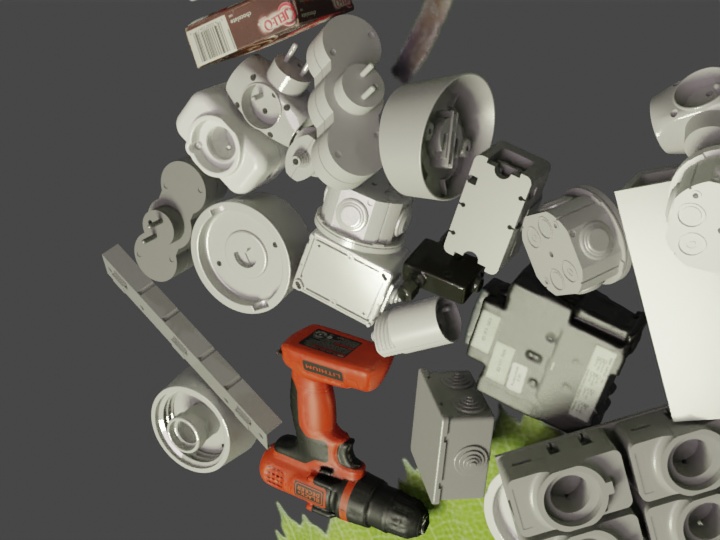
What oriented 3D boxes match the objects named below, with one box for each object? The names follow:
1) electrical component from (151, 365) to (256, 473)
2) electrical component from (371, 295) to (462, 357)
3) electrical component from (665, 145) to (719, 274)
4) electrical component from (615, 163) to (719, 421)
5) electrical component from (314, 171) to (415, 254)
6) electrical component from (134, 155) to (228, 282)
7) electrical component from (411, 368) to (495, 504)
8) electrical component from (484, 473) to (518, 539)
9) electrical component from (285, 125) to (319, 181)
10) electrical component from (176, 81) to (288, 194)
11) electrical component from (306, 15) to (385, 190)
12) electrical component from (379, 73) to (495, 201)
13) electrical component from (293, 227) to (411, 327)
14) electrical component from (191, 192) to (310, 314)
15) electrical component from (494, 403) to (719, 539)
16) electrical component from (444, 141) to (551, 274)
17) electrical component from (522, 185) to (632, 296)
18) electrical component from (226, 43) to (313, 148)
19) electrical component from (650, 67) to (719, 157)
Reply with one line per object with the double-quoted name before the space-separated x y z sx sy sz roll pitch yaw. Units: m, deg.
"electrical component" -0.165 0.157 1.111 0.108 0.060 0.108 11 115 26
"electrical component" 0.045 0.051 0.955 0.081 0.043 0.043 -16 101 34
"electrical component" 0.244 -0.039 0.714 0.080 0.051 0.080 14 128 18
"electrical component" 0.270 0.012 0.798 0.105 0.060 0.186 -9 105 32
"electrical component" 0.005 -0.051 0.914 0.080 0.080 0.051 27 116 18
"electrical component" -0.182 -0.045 1.028 0.052 0.074 0.138 37 124 12
"electrical component" 0.081 0.143 0.943 0.048 0.099 0.099 0 114 -11
"electrical component" 0.169 0.202 0.936 0.108 0.060 0.108 11 115 25
"electrical component" -0.034 -0.102 0.913 0.043 0.081 0.043 12 115 26
"electrical component" -0.115 -0.118 0.967 0.095 0.059 0.053 47 125 5
"electrical component" -0.005 -0.140 0.856 0.074 0.052 0.138 148 122 -62
"electrical component" 0.062 -0.104 0.850 0.064 0.099 0.099 3 112 36
"electrical component" 0.000 0.000 0.953 0.096 0.061 0.061 27 123 9
"electrical component" -0.095 -0.020 0.996 0.108 0.060 0.108 12 116 26
"electrical component" 0.213 0.177 0.845 0.186 0.060 0.105 -17 103 1
"electrical component" 0.112 -0.052 0.865 0.050 0.056 0.089 28 121 18
"electrical component" 0.168 -0.021 0.832 0.080 0.051 0.080 50 153 37
"electrical component" -0.066 -0.159 0.930 0.077 0.044 0.079 43 126 8
"electrical component" 0.247 -0.101 0.755 0.077 0.079 0.044 -15 132 34
